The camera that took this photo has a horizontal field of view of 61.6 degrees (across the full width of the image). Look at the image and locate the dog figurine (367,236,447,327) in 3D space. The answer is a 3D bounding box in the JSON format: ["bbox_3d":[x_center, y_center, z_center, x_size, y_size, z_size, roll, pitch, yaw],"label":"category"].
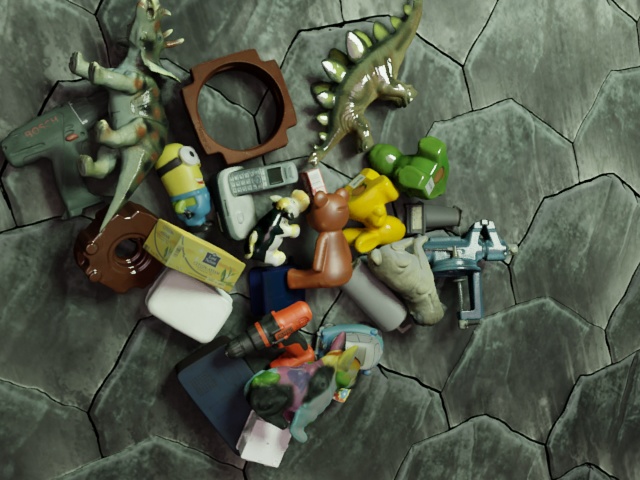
[{"bbox_3d":[0.184,0.100,1.142,0.172,0.121,0.190,-10,79,-35],"label":"dog figurine"}]

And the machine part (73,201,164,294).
[{"bbox_3d":[-0.367,0.017,1.021,0.179,0.056,0.179,-21,125,-32],"label":"machine part"}]

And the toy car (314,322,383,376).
[{"bbox_3d":[0.074,0.237,1.177,0.162,0.103,0.109,11,91,-18],"label":"toy car"}]

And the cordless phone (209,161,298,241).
[{"bbox_3d":[-0.126,-0.085,1.103,0.184,0.089,0.146,-15,99,-18],"label":"cordless phone"}]

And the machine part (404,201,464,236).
[{"bbox_3d":[0.261,-0.052,1.235,0.139,0.039,0.084,-5,88,-13],"label":"machine part"}]

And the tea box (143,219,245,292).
[{"bbox_3d":[-0.240,0.032,1.035,0.169,0.098,0.068,31,87,-50],"label":"tea box"}]

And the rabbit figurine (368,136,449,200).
[{"bbox_3d":[0.189,-0.161,1.157,0.121,0.170,0.159,-61,147,-1],"label":"rabbit figurine"}]

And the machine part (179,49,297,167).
[{"bbox_3d":[-0.162,-0.260,1.073,0.201,0.087,0.201,-22,102,-12],"label":"machine part"}]

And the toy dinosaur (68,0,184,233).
[{"bbox_3d":[-0.337,-0.221,0.979,0.192,0.131,0.404,-5,97,-45],"label":"toy dinosaur"}]

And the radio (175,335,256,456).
[{"bbox_3d":[-0.187,0.322,1.128,0.131,0.073,0.229,-36,105,-11],"label":"radio"}]

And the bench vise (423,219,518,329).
[{"bbox_3d":[0.339,0.079,1.215,0.224,0.129,0.240,1,78,-8],"label":"bench vise"}]

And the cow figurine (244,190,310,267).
[{"bbox_3d":[-0.091,-0.031,1.073,0.098,0.068,0.167,15,106,-55],"label":"cow figurine"}]

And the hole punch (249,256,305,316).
[{"bbox_3d":[-0.084,0.109,1.130,0.116,0.092,0.142,-6,93,-19],"label":"hole punch"}]

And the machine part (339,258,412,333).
[{"bbox_3d":[0.112,0.122,1.189,0.079,0.079,0.243,-46,106,-7],"label":"machine part"}]

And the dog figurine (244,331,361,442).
[{"bbox_3d":[-0.021,0.269,1.068,0.191,0.109,0.219,40,86,-22],"label":"dog figurine"}]

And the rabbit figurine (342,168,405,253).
[{"bbox_3d":[0.119,-0.043,1.159,0.162,0.122,0.173,-50,124,-9],"label":"rabbit figurine"}]

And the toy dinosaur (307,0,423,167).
[{"bbox_3d":[0.108,-0.346,1.133,0.198,0.105,0.471,40,79,-12],"label":"toy dinosaur"}]

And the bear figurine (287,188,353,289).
[{"bbox_3d":[0.002,-0.004,1.084,0.120,0.132,0.195,-20,103,-52],"label":"bear figurine"}]

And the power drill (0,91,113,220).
[{"bbox_3d":[-0.449,-0.153,1.006,0.232,0.086,0.207,-25,106,-17],"label":"power drill"}]

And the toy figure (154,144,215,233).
[{"bbox_3d":[-0.267,-0.102,1.062,0.089,0.082,0.180,-16,102,-15],"label":"toy figure"}]
